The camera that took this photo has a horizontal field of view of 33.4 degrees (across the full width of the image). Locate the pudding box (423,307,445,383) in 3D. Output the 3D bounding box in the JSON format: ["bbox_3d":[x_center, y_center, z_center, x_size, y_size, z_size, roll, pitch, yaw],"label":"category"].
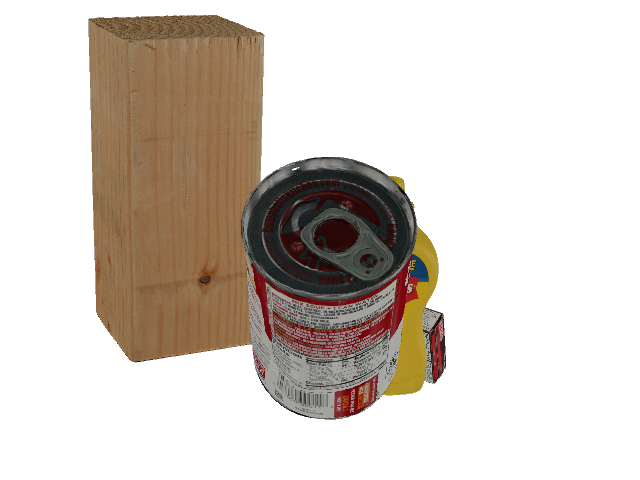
[{"bbox_3d":[0.089,0.110,1.245,0.114,0.090,0.039,16,46,25],"label":"pudding box"}]

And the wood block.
[{"bbox_3d":[-0.096,-0.037,0.698,0.090,0.206,0.090,-7,22,-25],"label":"wood block"}]

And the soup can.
[{"bbox_3d":[0.003,0.024,0.449,0.068,0.068,0.102,0,-37,0],"label":"soup can"}]

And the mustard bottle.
[{"bbox_3d":[0.053,0.038,0.932,0.096,0.192,0.058,6,18,1],"label":"mustard bottle"}]
